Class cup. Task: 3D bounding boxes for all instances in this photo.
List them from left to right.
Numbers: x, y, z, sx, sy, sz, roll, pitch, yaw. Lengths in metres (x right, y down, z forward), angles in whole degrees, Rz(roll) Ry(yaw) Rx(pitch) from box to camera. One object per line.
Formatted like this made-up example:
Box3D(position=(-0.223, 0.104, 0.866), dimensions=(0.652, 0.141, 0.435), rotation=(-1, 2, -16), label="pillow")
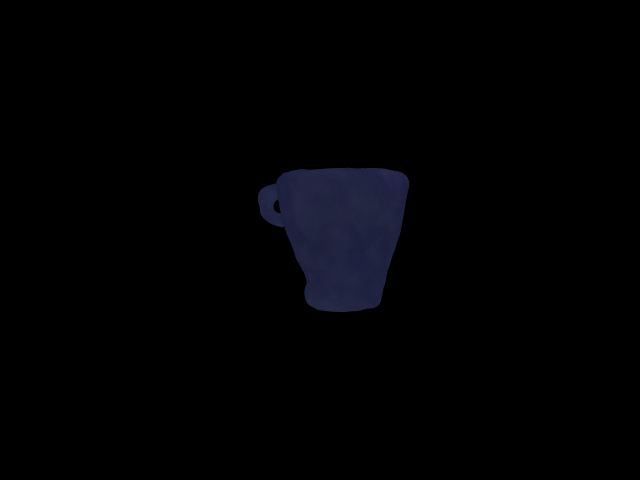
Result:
Box3D(position=(0.004, 0.001, 0.400), dimensions=(0.117, 0.095, 0.092), rotation=(0, 0, 32), label="cup")
